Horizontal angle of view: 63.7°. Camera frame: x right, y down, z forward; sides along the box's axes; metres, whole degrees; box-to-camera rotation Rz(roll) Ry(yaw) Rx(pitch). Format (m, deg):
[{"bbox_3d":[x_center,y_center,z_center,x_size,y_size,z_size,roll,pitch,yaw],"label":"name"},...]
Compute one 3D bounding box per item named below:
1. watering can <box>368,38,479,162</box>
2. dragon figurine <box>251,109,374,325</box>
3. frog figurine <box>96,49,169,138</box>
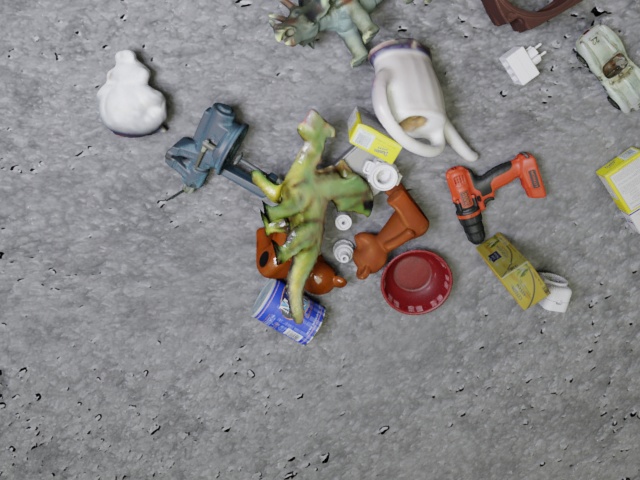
[{"bbox_3d":[0.201,-0.261,1.004,0.103,0.347,0.227,-21,74,39],"label":"watering can"},{"bbox_3d":[0.003,-0.051,1.022,0.244,0.123,0.404,-19,110,-15],"label":"dragon figurine"},{"bbox_3d":[-0.370,-0.287,1.013,0.138,0.125,0.156,15,122,15],"label":"frog figurine"}]
